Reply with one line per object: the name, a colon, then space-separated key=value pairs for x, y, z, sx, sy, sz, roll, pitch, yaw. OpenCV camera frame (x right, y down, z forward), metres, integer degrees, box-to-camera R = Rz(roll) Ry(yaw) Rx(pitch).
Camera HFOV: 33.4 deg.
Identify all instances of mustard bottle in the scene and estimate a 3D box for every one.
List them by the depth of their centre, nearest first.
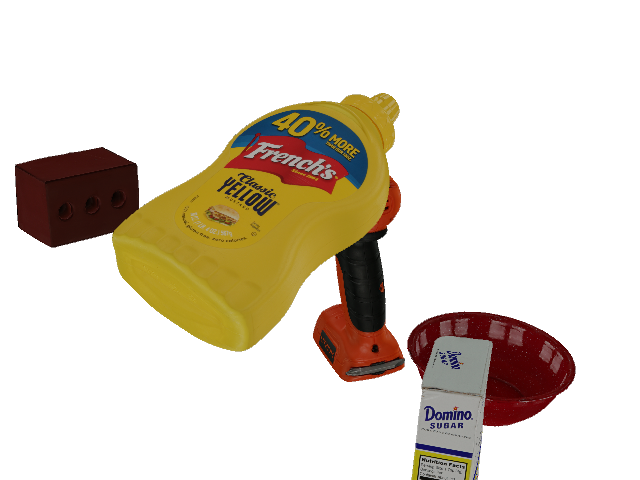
mustard bottle: x=-0.017 y=-0.027 z=0.598 sx=0.096 sy=0.058 sz=0.191 roll=29 pitch=53 yaw=26

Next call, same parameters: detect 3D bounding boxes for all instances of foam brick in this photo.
foam brick: x=-0.184 y=-0.034 z=0.808 sx=0.078 sy=0.053 sz=0.051 roll=-18 pitch=31 yaw=-36

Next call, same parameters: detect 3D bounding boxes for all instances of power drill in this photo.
power drill: x=0.018 y=0.007 z=0.881 sx=0.057 sy=0.188 sz=0.184 roll=-12 pitch=22 yaw=-13

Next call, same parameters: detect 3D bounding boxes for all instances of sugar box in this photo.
sugar box: x=0.084 y=0.162 z=0.725 sx=0.048 sy=0.176 sz=0.093 roll=5 pitch=17 yaw=11

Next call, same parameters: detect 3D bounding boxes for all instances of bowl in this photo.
bowl: x=0.162 y=0.131 z=1.036 sx=0.162 sy=0.055 sz=0.162 roll=4 pitch=26 yaw=-2
